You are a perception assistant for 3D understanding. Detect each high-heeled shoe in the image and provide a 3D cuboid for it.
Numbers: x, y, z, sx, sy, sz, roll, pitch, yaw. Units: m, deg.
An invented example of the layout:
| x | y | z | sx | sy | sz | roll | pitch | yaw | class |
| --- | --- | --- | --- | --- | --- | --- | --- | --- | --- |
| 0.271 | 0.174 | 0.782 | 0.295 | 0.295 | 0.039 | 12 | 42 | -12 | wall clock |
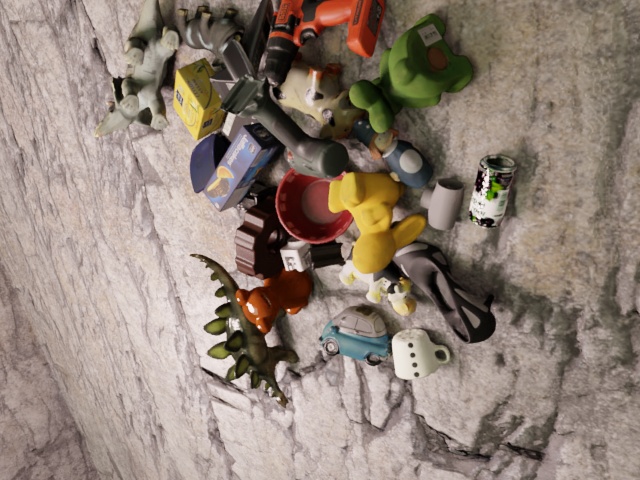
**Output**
| x | y | z | sx | sy | sz | roll | pitch | yaw | class |
| --- | --- | --- | --- | --- | --- | --- | --- | --- | --- |
| 0.191 | 0.088 | 0.930 | 0.249 | 0.145 | 0.086 | 27 | 128 | 25 | high-heeled shoe |

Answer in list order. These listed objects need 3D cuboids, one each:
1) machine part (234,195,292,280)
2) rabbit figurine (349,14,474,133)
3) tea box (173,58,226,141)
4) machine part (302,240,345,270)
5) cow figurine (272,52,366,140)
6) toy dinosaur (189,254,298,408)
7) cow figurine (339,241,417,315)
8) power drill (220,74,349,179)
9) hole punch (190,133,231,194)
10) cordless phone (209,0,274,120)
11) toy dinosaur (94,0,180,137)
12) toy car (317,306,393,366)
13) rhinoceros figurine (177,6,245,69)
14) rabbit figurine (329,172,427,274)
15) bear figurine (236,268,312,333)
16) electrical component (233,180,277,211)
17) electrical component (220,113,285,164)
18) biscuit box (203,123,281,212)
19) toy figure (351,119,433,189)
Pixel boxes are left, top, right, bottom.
| x | y | z | sx | sy | sz | roll | pitch | yaw | class |
| --- | --- | --- | --- | --- | --- | --- | --- | --- | --- |
| -0.105 | -0.003 | 1.119 | 0.056 | 0.179 | 0.179 | 24 | 128 | 27 | machine part |
| 0.123 | -0.228 | 0.822 | 0.121 | 0.159 | 0.170 | 48 | 152 | -6 | rabbit figurine |
| -0.247 | -0.284 | 1.106 | 0.098 | 0.068 | 0.169 | 56 | 160 | 1 | tea box |
| -0.002 | -0.003 | 1.074 | 0.039 | 0.084 | 0.139 | 93 | 163 | -57 | machine part |
| -0.005 | -0.248 | 0.949 | 0.195 | 0.085 | 0.127 | 30 | 132 | 29 | cow figurine |
| -0.176 | 0.217 | 1.284 | 0.105 | 0.198 | 0.470 | -7 | 111 | 40 | toy dinosaur |
| 0.123 | 0.070 | 1.038 | 0.168 | 0.068 | 0.098 | 31 | 125 | 22 | cow figurine |
| -0.063 | -0.176 | 0.889 | 0.207 | 0.086 | 0.232 | 45 | 174 | -33 | power drill |
| -0.240 | -0.170 | 1.197 | 0.142 | 0.092 | 0.115 | -20 | 96 | 49 | hole punch |
| -0.116 | -0.326 | 0.967 | 0.089 | 0.184 | 0.146 | 15 | 167 | 11 | cordless phone |
| -0.379 | -0.386 | 1.167 | 0.404 | 0.131 | 0.192 | -63 | 39 | 28 | toy dinosaur |
| 0.080 | 0.191 | 1.120 | 0.162 | 0.109 | 0.102 | 12 | 104 | 26 | toy car |
| -0.201 | -0.390 | 1.044 | 0.191 | 0.073 | 0.112 | 28 | 128 | 27 | rhinoceros figurine |
| 0.095 | -0.026 | 0.941 | 0.122 | 0.162 | 0.173 | -18 | 71 | 61 | rabbit figurine |
| -0.105 | 0.132 | 1.175 | 0.120 | 0.196 | 0.132 | 47 | 136 | 5 | bear figurine |
| -0.156 | -0.099 | 1.175 | 0.119 | 0.075 | 0.047 | 23 | 127 | 34 | electrical component |
| -0.132 | -0.218 | 1.095 | 0.134 | 0.058 | 0.115 | 45 | 137 | 11 | electrical component |
| -0.159 | -0.142 | 1.066 | 0.063 | 0.059 | 0.202 | 50 | 130 | 10 | biscuit box |
| 0.120 | -0.148 | 0.887 | 0.154 | 0.064 | 0.058 | 37 | 146 | -17 | toy figure |
